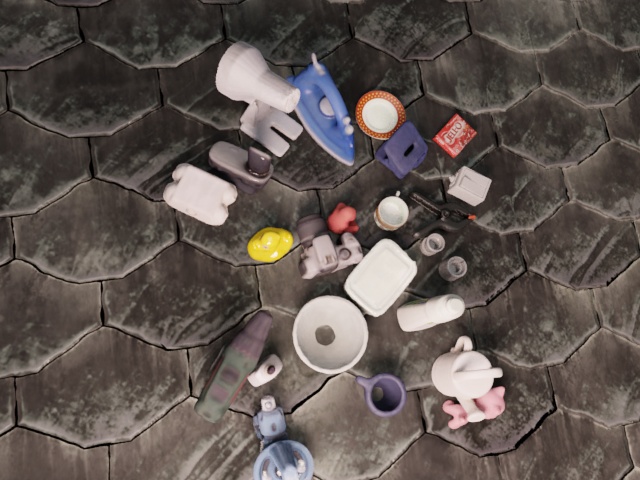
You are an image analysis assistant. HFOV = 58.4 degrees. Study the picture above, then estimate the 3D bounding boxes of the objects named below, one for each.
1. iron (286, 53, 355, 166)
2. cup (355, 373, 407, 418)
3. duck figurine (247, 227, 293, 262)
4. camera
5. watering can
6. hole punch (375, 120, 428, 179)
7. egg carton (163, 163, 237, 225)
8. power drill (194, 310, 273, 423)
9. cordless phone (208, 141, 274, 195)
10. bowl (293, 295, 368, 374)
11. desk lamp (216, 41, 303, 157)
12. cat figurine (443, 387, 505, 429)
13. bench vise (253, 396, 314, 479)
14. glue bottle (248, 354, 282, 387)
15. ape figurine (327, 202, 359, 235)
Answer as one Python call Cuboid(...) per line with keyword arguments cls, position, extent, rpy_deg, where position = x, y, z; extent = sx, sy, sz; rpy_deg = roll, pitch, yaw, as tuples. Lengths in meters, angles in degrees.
Cuboid(cls="iron", position=(0.027, -0.308, 1.343), extent=(0.119, 0.141, 0.258), rpy_deg=(-29, 85, -16))
Cuboid(cls="cup", position=(0.120, 0.329, 1.245), extent=(0.118, 0.095, 0.092), rpy_deg=(30, 74, -3))
Cuboid(cls="duck figurine", position=(-0.108, 0.004, 1.276), extent=(0.105, 0.086, 0.077), rpy_deg=(-17, 81, -14))
Cuboid(cls="camera", position=(0.012, 0.005, 1.292), extent=(0.143, 0.100, 0.137), rpy_deg=(-17, 81, -14))
Cuboid(cls="watering can", position=(0.327, 0.299, 1.241), extent=(0.101, 0.194, 0.173), rpy_deg=(-22, 83, -15))
Cuboid(cls="hole punch", position=(0.206, -0.220, 1.386), extent=(0.101, 0.091, 0.109), rpy_deg=(41, 73, 0))
Cuboid(cls="egg carton", position=(-0.266, -0.101, 1.276), extent=(0.150, 0.069, 0.107), rpy_deg=(24, 74, -5))
Cuboid(cls="power drill", position=(-0.171, 0.248, 1.145), extent=(0.075, 0.208, 0.230), rpy_deg=(30, 74, -3))
Cuboid(cls="cordless phone", position=(-0.170, -0.182, 1.253), extent=(0.147, 0.185, 0.094), rpy_deg=(22, 74, -5))
Cuboid(cls="bowl", position=(0.018, 0.209, 1.261), extent=(0.167, 0.074, 0.167), rpy_deg=(3, 77, -11))
Cuboid(cls="desk lamp", position=(-0.126, -0.316, 1.277), extent=(0.203, 0.213, 0.118), rpy_deg=(36, 73, -2))
Cuboid(cls="cat figurine", position=(0.352, 0.373, 1.270), extent=(0.128, 0.117, 0.067), rpy_deg=(-22, 82, -15))
Cuboid(cls="bench vise", position=(-0.087, 0.420, 1.118), extent=(0.122, 0.219, 0.207), rpy_deg=(-31, 85, -16))
Cuboid(cls="glue bottle", position=(-0.108, 0.268, 1.172), extent=(0.078, 0.173, 0.037), rpy_deg=(-40, 87, -16))
Cuboid(cls="ape figurine", position=(0.057, -0.052, 1.318), extent=(0.076, 0.092, 0.078), rpy_deg=(-7, 79, -13))
